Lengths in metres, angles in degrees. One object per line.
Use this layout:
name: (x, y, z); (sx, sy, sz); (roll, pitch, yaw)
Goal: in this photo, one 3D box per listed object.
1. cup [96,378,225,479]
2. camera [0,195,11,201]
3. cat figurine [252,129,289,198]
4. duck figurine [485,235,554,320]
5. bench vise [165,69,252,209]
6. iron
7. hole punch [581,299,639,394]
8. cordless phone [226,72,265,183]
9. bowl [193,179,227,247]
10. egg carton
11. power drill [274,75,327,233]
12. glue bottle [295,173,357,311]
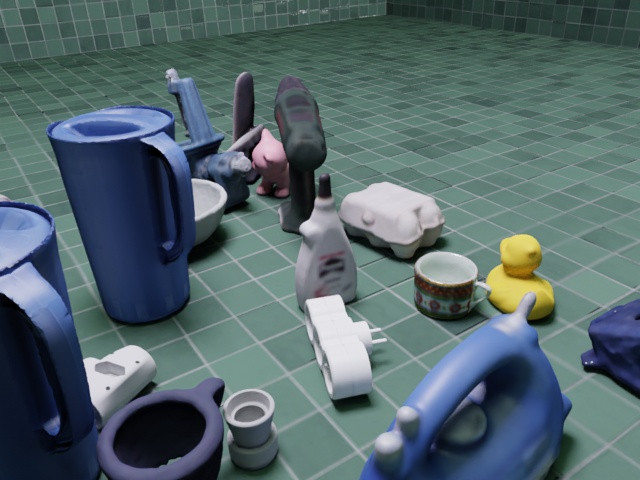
cup: (-0.110, 0.173, 0.451); (0.091, 0.095, 0.118); (11, 31, 23)
camera: (-0.532, -0.025, 0.840); (0.136, 0.101, 0.143); (20, 35, 35)
cat figurine: (-0.076, -0.141, 1.008); (0.067, 0.118, 0.128); (11, 31, 23)
duck figurine: (0.244, 0.038, 0.690); (0.077, 0.086, 0.104); (-6, 29, -6)
bench vise: (-0.190, -0.172, 0.966); (0.206, 0.220, 0.122); (10, 31, 21)
iron: (0.099, 0.145, 0.442); (0.118, 0.141, 0.259); (24, 38, 39)
hole punch: (0.333, 0.094, 0.575); (0.109, 0.091, 0.100); (-18, 32, -27)
cordless phone: (-0.155, -0.211, 1.072); (0.094, 0.185, 0.147); (3, 29, 10)
bowl: (-0.218, -0.028, 0.853); (0.167, 0.075, 0.167); (-1, 28, 1)
egg carton: (0.103, -0.033, 0.847); (0.107, 0.069, 0.149); (-25, 36, -36)
power drill: (-0.033, -0.129, 0.887); (0.075, 0.209, 0.229); (-6, 29, -8)
glue bottle: (0.006, 0.002, 0.678); (0.078, 0.173, 0.037); (-17, 32, -26)
